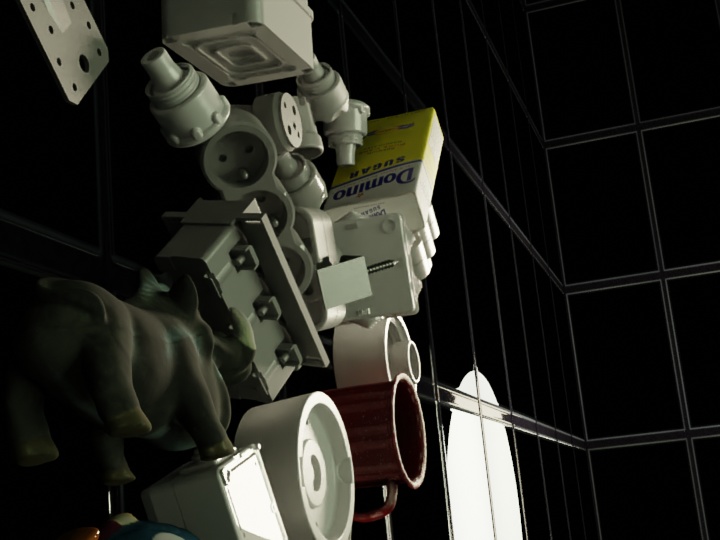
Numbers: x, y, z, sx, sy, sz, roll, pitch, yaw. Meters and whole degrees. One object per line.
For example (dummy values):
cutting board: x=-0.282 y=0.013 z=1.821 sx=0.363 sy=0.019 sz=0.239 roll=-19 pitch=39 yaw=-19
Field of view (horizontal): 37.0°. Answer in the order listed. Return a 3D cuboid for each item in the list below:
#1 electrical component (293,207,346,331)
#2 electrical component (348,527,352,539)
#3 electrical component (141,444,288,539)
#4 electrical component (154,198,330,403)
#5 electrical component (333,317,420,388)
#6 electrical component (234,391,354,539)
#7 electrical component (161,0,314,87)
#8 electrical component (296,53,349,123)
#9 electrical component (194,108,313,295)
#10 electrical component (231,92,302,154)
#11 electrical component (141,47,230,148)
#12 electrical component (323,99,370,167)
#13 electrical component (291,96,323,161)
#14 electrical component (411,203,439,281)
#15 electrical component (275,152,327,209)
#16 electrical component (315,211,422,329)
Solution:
electrical component: x=-0.046 y=0.001 z=0.831 sx=0.059 sy=0.054 sz=0.095 roll=-5 pitch=86 yaw=-73
electrical component: x=-0.026 y=0.206 z=0.795 sx=0.083 sy=0.047 sz=0.075 roll=64 pitch=23 yaw=-44
electrical component: x=-0.085 y=0.146 z=0.622 sx=0.062 sy=0.061 sz=0.096 roll=-20 pitch=92 yaw=-74
electrical component: x=-0.078 y=0.022 z=0.684 sx=0.063 sy=0.079 sz=0.121 roll=-56 pitch=137 yaw=-41
electrical component: x=0.021 y=0.089 z=0.994 sx=0.108 sy=0.060 sz=0.108 roll=-10 pitch=90 yaw=-73
electrical component: x=-0.050 y=0.140 z=0.730 sx=0.108 sy=0.060 sz=0.108 roll=-10 pitch=90 yaw=-73
electrical component: x=-0.085 y=-0.178 z=0.761 sx=0.113 sy=0.078 sz=0.057 roll=24 pitch=61 yaw=-70
electrical component: x=-0.038 y=-0.167 z=0.972 sx=0.043 sy=0.043 sz=0.062 roll=-84 pitch=156 yaw=-43
electrical component: x=-0.078 y=-0.049 z=0.763 sx=0.073 sy=0.052 sz=0.138 roll=-125 pitch=-164 yaw=-63
electrical component: x=-0.076 y=-0.105 z=0.791 sx=0.045 sy=0.055 sz=0.045 roll=-10 pitch=90 yaw=-73
electrical component: x=-0.116 y=-0.112 z=0.685 sx=0.048 sy=0.048 sz=0.062 roll=-83 pitch=150 yaw=-44
electrical component: x=-0.014 y=-0.130 z=1.030 sx=0.048 sy=0.048 sz=0.062 roll=12 pitch=76 yaw=-72
electrical component: x=-0.054 y=-0.117 z=0.898 sx=0.040 sy=0.040 sz=0.046 roll=27 pitch=50 yaw=-70
electrical component: x=0.058 y=-0.017 z=1.186 sx=0.138 sy=0.052 sz=0.073 roll=-70 pitch=147 yaw=-59
electrical component: x=-0.055 y=-0.073 z=0.863 sx=0.062 sy=0.043 sz=0.043 roll=60 pitch=26 yaw=-47
electrical component: x=0.000 y=0.000 z=0.910 sx=0.048 sy=0.100 sz=0.099 roll=26 pitch=55 yaw=-85
